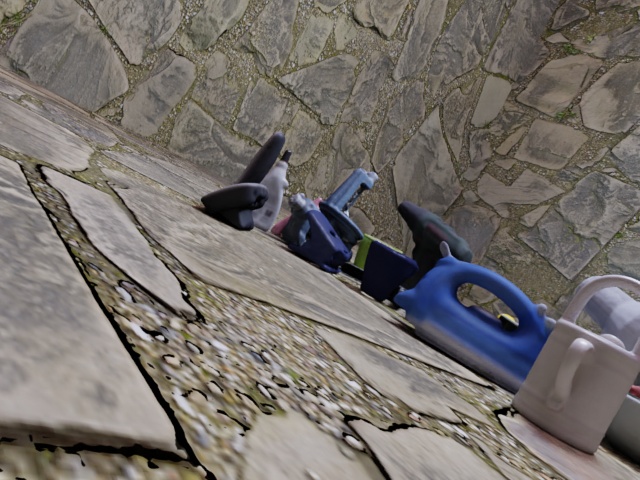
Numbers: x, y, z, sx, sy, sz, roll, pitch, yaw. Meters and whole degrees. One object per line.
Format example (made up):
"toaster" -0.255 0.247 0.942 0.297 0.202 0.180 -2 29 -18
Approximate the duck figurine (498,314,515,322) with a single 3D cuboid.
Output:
"duck figurine" 0.356 0.188 1.140 0.077 0.086 0.105 29 3 15

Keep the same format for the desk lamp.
"desk lamp" 0.427 0.169 0.873 0.118 0.213 0.202 26 3 -29

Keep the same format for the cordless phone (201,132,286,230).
"cordless phone" -0.123 -0.116 1.004 0.094 0.185 0.147 28 3 -2

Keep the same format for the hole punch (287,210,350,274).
"hole punch" 0.010 0.004 1.078 0.101 0.091 0.109 29 3 18

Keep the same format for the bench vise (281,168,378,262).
"bench vise" 0.036 -0.062 1.193 0.121 0.220 0.208 30 3 29

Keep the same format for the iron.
"iron" 0.243 0.115 0.822 0.257 0.141 0.119 29 3 20

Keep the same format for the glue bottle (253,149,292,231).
"glue bottle" -0.102 -0.109 1.188 0.078 0.173 0.037 27 3 -11

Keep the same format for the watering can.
"watering can" 0.312 0.131 0.659 0.100 0.194 0.173 29 3 15

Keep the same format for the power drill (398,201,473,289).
"power drill" 0.217 0.037 1.275 0.228 0.208 0.076 31 4 43

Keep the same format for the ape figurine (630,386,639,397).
"ape figurine" 0.494 0.271 0.930 0.076 0.092 0.078 28 3 -3

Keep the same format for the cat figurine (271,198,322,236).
"cat figurine" -0.039 -0.048 1.267 0.067 0.118 0.128 29 3 19

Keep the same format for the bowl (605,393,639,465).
"bowl" 0.436 0.260 0.762 0.167 0.075 0.167 28 3 -1

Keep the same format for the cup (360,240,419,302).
"cup" 0.122 0.064 1.031 0.118 0.095 0.091 26 4 -39
